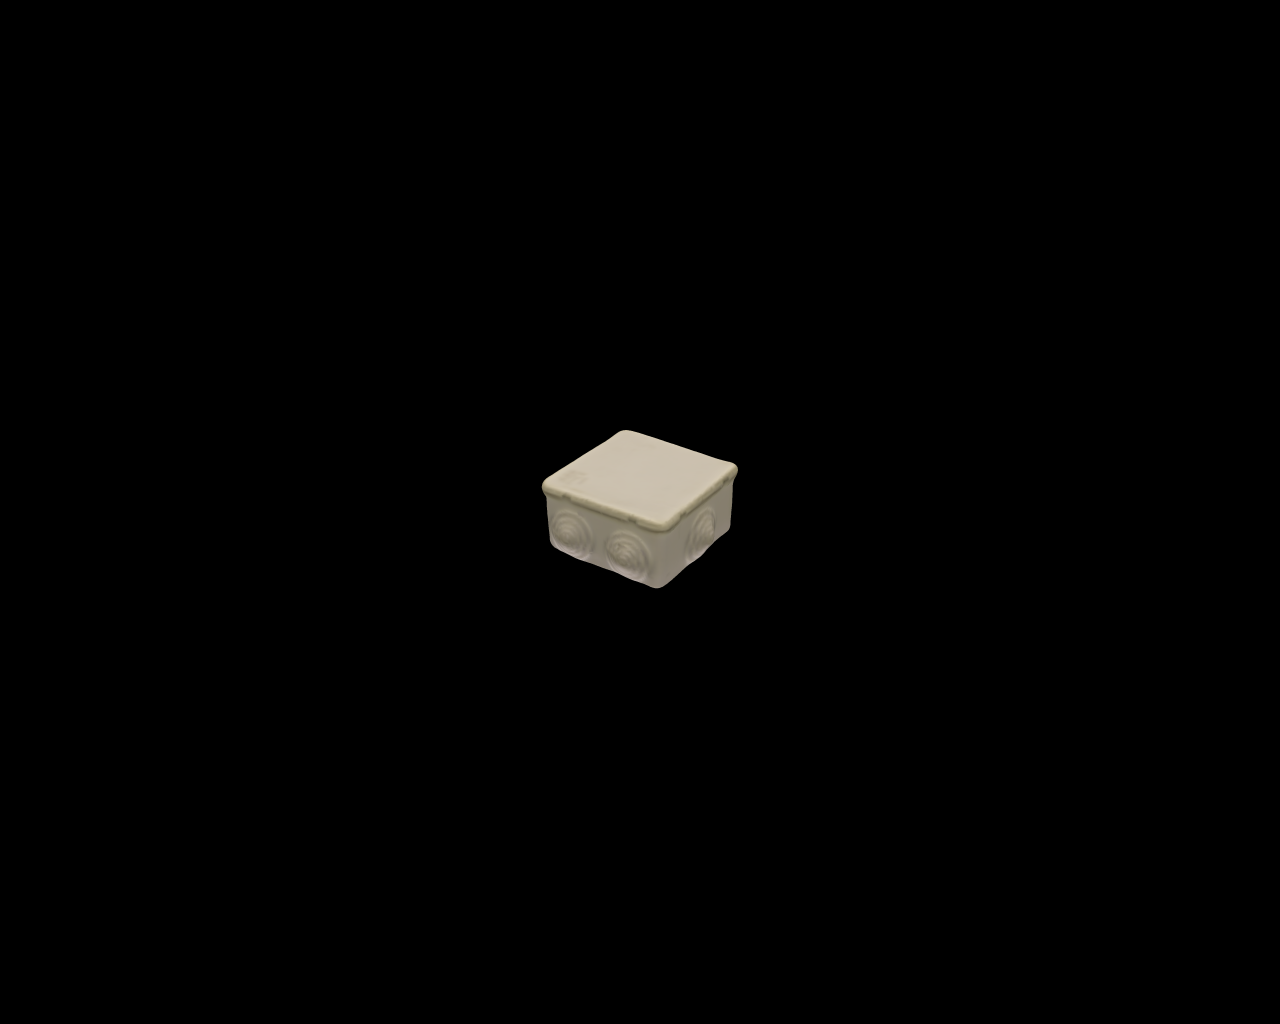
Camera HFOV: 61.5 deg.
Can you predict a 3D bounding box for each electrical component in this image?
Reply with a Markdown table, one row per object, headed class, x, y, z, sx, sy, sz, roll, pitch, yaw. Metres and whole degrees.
| class | x | y | z | sx | sy | sz | roll | pitch | yaw |
| --- | --- | --- | --- | --- | --- | --- | --- | --- | --- |
| electrical component | 0.001 | -0.003 | 0.650 | 0.100 | 0.048 | 0.100 | 20 | 36 | 29 |
